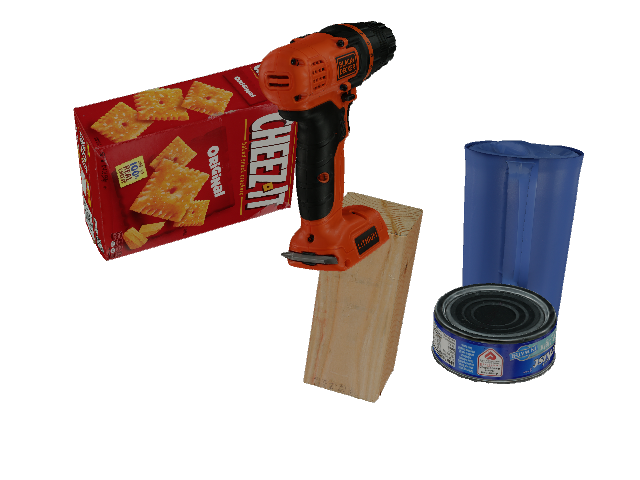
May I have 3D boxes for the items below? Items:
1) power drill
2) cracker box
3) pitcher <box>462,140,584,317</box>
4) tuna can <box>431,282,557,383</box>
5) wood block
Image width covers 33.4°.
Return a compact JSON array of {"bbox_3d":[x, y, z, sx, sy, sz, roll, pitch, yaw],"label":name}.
[{"bbox_3d":[0.016,-0.081,0.872,0.057,0.188,0.184,4,20,30],"label":"power drill"},{"bbox_3d":[-0.130,-0.078,1.071,0.213,0.072,0.164,-17,-37,-20],"label":"cracker box"},{"bbox_3d":[0.223,0.009,1.224,0.149,0.243,0.145,-7,16,-33],"label":"pitcher"},{"bbox_3d":[0.120,0.062,0.739,0.086,0.034,0.086,-1,25,0],"label":"tuna can"},{"bbox_3d":[0.047,0.063,1.197,0.090,0.206,0.090,14,24,13],"label":"wood block"}]
